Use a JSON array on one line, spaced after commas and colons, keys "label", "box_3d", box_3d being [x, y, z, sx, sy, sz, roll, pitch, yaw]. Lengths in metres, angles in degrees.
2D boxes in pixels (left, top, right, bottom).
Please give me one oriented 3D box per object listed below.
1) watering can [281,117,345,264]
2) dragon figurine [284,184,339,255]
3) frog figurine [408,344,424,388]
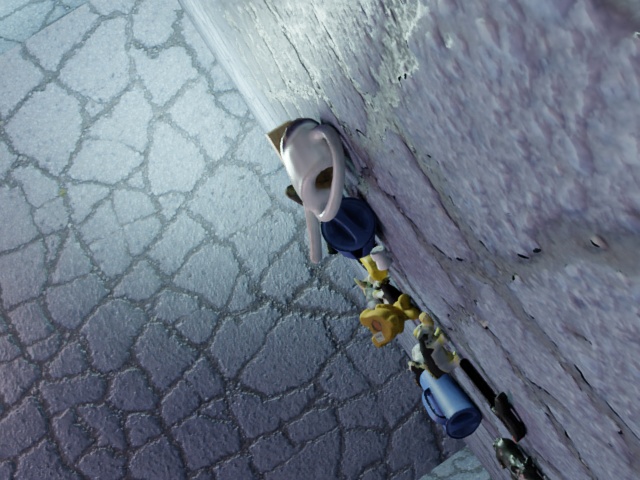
[{"label": "watering can", "box_3d": [-0.018, -0.122, 1.150, 0.339, 0.104, 0.229, 105, 148, -45]}, {"label": "dragon figurine", "box_3d": [0.004, -0.073, 1.441, 0.241, 0.121, 0.415, 63, -160, -8]}, {"label": "frog figurine", "box_3d": [0.410, 0.465, 1.979, 0.137, 0.121, 0.162, 48, -146, -3]}]
